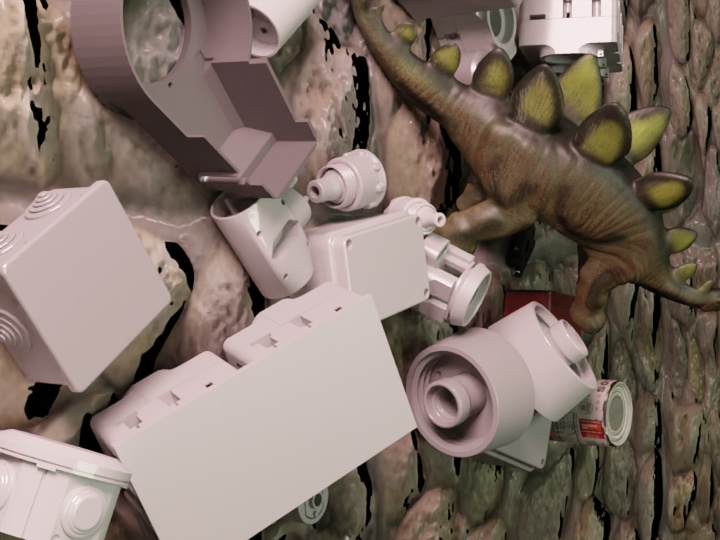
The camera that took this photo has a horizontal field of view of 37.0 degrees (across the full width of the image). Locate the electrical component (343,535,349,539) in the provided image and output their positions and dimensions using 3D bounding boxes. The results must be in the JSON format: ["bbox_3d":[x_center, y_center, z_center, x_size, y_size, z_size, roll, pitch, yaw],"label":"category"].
[{"bbox_3d":[-0.012,0.242,0.829,0.138,0.052,0.073,-22,108,-51],"label":"electrical component"}]

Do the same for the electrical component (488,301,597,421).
[{"bbox_3d":[0.176,0.079,0.999,0.108,0.060,0.108,45,19,-20],"label":"electrical component"}]

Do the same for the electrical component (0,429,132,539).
[{"bbox_3d":[-0.171,0.121,0.592,0.080,0.080,0.051,30,72,-50],"label":"electrical component"}]

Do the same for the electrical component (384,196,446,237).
[{"bbox_3d":[0.048,-0.043,0.897,0.035,0.061,0.035,-4,97,-34],"label":"electrical component"}]

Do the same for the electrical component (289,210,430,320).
[{"bbox_3d":[0.000,0.000,0.839,0.113,0.057,0.078,-20,106,-52],"label":"electrical component"}]

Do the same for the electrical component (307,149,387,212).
[{"bbox_3d":[-0.014,-0.066,0.833,0.062,0.048,0.048,-19,106,-45],"label":"electrical component"}]

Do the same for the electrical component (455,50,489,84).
[{"bbox_3d":[0.092,-0.173,0.964,0.045,0.055,0.045,0,91,-54],"label":"electrical component"}]

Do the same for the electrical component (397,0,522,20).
[{"bbox_3d":[0.088,-0.276,0.914,0.056,0.109,0.108,34,63,-51],"label":"electrical component"}]

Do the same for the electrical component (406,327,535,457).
[{"bbox_3d":[0.088,0.108,0.922,0.060,0.108,0.108,-15,102,-46],"label":"electrical component"}]

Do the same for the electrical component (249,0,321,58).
[{"bbox_3d":[-0.057,-0.193,0.773,0.081,0.043,0.043,-57,133,-36],"label":"electrical component"}]

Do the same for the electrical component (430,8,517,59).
[{"bbox_3d":[0.105,-0.225,0.981,0.050,0.056,0.089,-53,130,-39],"label":"electrical component"}]

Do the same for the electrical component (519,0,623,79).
[{"bbox_3d":[0.210,-0.228,1.058,0.150,0.089,0.061,2,88,-74],"label":"electrical component"}]

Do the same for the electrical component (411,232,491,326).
[{"bbox_3d":[0.075,0.013,0.914,0.058,0.057,0.078,-49,158,-39],"label":"electrical component"}]

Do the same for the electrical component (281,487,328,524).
[{"bbox_3d":[-0.056,0.158,0.760,0.044,0.065,0.044,-3,94,-55],"label":"electrical component"}]

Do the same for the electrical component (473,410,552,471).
[{"bbox_3d":[0.132,0.142,1.019,0.113,0.057,0.078,30,66,-50],"label":"electrical component"}]

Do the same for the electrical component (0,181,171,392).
[{"bbox_3d":[-0.169,0.009,0.618,0.099,0.048,0.099,-51,129,-40],"label":"electrical component"}]

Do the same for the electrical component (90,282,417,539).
[{"bbox_3d":[-0.067,0.098,0.699,0.186,0.060,0.105,-30,116,-23],"label":"electrical component"}]

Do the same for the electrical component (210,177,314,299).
[{"bbox_3d":[-0.060,-0.034,0.769,0.079,0.043,0.077,-57,133,-35],"label":"electrical component"}]
